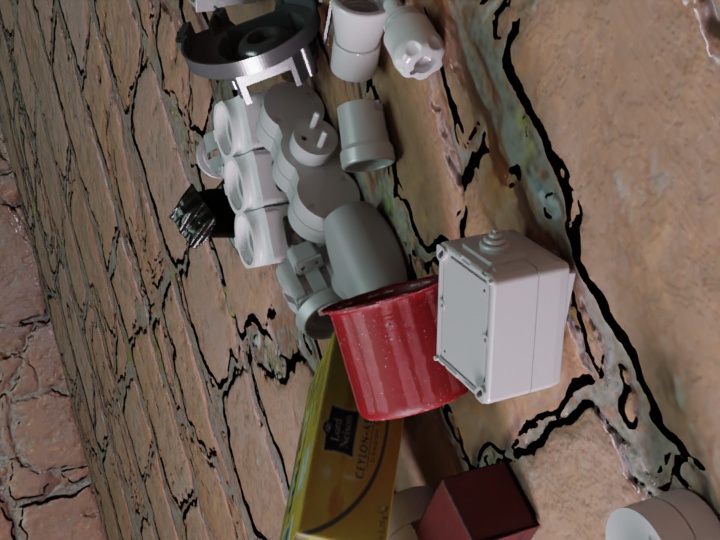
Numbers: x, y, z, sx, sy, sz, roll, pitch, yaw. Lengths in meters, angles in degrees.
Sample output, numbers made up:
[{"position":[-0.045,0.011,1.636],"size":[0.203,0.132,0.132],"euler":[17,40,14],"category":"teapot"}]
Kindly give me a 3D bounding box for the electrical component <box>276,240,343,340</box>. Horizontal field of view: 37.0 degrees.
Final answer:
[{"position":[-0.034,0.021,0.905],"size":[0.078,0.058,0.057],"euler":[77,167,-53],"category":"electrical component"}]

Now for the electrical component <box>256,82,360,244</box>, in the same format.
[{"position":[-0.040,-0.098,0.873],"size":[0.073,0.052,0.138],"euler":[118,135,-56],"category":"electrical component"}]

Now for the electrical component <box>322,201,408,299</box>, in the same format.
[{"position":[0.000,0.000,0.840],"size":[0.077,0.043,0.079],"euler":[66,154,26],"category":"electrical component"}]

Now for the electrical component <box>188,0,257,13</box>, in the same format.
[{"position":[-0.124,-0.299,0.960],"size":[0.078,0.063,0.121],"euler":[-130,36,-48],"category":"electrical component"}]

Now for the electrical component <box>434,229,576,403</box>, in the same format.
[{"position":[0.085,0.019,0.631],"size":[0.062,0.061,0.096],"euler":[-139,43,-55],"category":"electrical component"}]

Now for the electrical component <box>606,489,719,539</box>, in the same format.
[{"position":[0.153,0.187,0.539],"size":[0.052,0.074,0.138],"euler":[148,109,-66],"category":"electrical component"}]

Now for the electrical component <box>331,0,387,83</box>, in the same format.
[{"position":[-0.002,-0.168,0.770],"size":[0.065,0.044,0.044],"euler":[99,150,-48],"category":"electrical component"}]

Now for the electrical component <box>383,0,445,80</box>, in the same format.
[{"position":[0.031,-0.156,0.707],"size":[0.035,0.035,0.061],"euler":[109,145,-50],"category":"electrical component"}]

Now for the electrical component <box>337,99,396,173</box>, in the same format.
[{"position":[0.003,-0.099,0.793],"size":[0.040,0.040,0.046],"euler":[153,109,-66],"category":"electrical component"}]

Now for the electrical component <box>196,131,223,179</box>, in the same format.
[{"position":[-0.139,-0.120,1.102],"size":[0.055,0.048,0.066],"euler":[-6,95,59],"category":"electrical component"}]

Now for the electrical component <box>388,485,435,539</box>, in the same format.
[{"position":[0.043,0.198,0.822],"size":[0.055,0.055,0.047],"euler":[107,148,-48],"category":"electrical component"}]

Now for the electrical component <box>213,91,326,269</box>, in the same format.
[{"position":[-0.085,-0.081,0.973],"size":[0.089,0.062,0.150],"euler":[173,85,-67],"category":"electrical component"}]

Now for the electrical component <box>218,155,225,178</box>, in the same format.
[{"position":[-0.115,-0.119,1.050],"size":[0.048,0.048,0.062],"euler":[-170,78,-65],"category":"electrical component"}]
